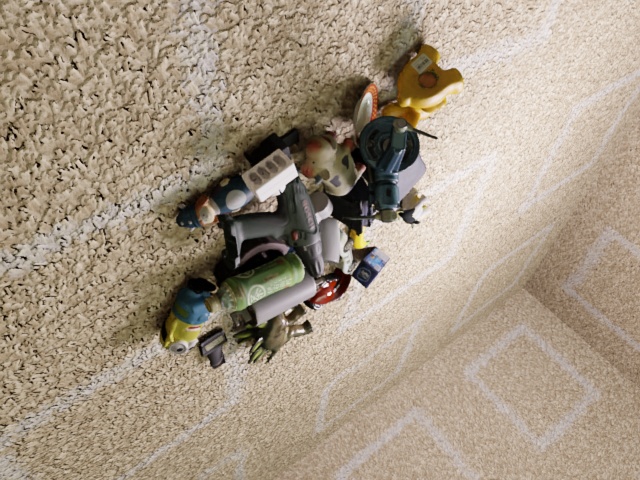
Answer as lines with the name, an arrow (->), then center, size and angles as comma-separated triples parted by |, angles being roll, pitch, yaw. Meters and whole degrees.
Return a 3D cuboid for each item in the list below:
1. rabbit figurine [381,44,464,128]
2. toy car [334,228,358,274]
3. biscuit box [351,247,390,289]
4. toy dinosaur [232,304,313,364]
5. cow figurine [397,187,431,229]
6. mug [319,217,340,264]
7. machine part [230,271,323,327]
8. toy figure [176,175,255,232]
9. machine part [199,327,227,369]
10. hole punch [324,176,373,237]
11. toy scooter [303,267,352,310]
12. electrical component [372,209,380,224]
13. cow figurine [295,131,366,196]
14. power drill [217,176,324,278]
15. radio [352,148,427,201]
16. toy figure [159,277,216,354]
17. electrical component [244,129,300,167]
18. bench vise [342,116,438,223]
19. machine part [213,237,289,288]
rabbit figurine -> 0.216, -0.295, 1.133 | 0.162, 0.122, 0.173 | -52, 171, 2
toy car -> 0.051, 0.027, 1.396 | 0.056, 0.074, 0.201 | -40, 152, -14
biscuit box -> 0.147, 0.076, 1.536 | 0.062, 0.059, 0.202 | -54, 172, 18
toy dinosaur -> -0.126, 0.245, 1.446 | 0.198, 0.105, 0.470 | -30, 154, -11
cow figurine -> 0.261, -0.077, 1.531 | 0.098, 0.068, 0.167 | -45, 158, -5
mug -> -0.003, -0.004, 1.265 | 0.109, 0.107, 0.081 | 13, 168, -21
machine part -> -0.095, 0.126, 1.214 | 0.243, 0.079, 0.079 | -24, 147, -31
toy figure -> -0.188, -0.066, 0.971 | 0.154, 0.064, 0.058 | -34, -172, -21
machine part -> -0.268, 0.277, 1.364 | 0.084, 0.039, 0.138 | -39, 151, -26
hole punch -> 0.081, -0.089, 1.243 | 0.092, 0.116, 0.142 | -41, 154, -23
toy scooter -> 0.033, 0.121, 1.507 | 0.184, 0.075, 0.135 | -8, 136, -52
electrical component -> 0.172, -0.084, 1.461 | 0.094, 0.021, 0.063 | -34, 150, -17
cow figurine -> 0.016, -0.148, 1.076 | 0.127, 0.086, 0.194 | -62, 156, -10
power drill -> -0.092, -0.005, 1.075 | 0.207, 0.086, 0.231 | -15, 110, -21
radio -> 0.168, -0.178, 1.272 | 0.131, 0.073, 0.229 | -47, 154, 4
toy figure -> -0.280, 0.160, 1.137 | 0.082, 0.089, 0.180 | 14, 111, -26
electrical component -> -0.078, -0.156, 1.001 | 0.119, 0.048, 0.074 | -33, 151, -17
bench vise -> 0.133, -0.153, 1.037 | 0.240, 0.129, 0.223 | 105, -3, -77
machine part -> -0.151, 0.056, 1.191 | 0.179, 0.056, 0.179 | -32, 149, -22
